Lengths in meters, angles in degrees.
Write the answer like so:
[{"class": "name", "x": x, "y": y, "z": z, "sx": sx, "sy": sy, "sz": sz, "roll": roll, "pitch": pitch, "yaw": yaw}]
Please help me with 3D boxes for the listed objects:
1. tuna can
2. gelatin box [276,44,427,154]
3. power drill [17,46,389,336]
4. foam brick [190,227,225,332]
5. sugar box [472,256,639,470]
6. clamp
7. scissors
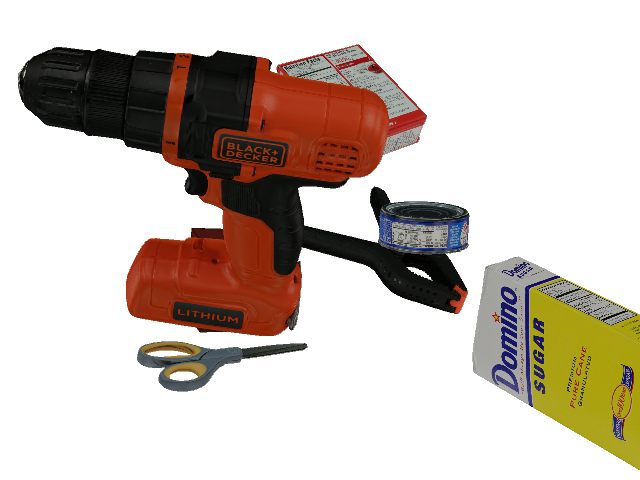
[{"class": "tuna can", "x": 0.098, "y": -0.013, "z": 1.011, "sx": 0.086, "sy": 0.034, "sz": 0.086, "roll": 1, "pitch": 13, "yaw": -1}, {"class": "gelatin box", "x": 0.019, "y": -0.096, "z": 0.758, "sx": 0.073, "sy": 0.089, "sz": 0.030, "roll": -21, "pitch": -33, "yaw": -30}, {"class": "power drill", "x": -0.068, "y": -0.024, "z": 0.585, "sx": 0.184, "sy": 0.057, "sz": 0.188, "roll": 9, "pitch": -37, "yaw": -4}, {"class": "foam brick", "x": -0.082, "y": 0.033, "z": 0.910, "sx": 0.053, "sy": 0.078, "sz": 0.051, "roll": 0, "pitch": 15, "yaw": -19}, {"class": "sugar box", "x": 0.187, "y": 0.086, "z": 0.757, "sx": 0.048, "sy": 0.093, "sz": 0.176, "roll": -16, "pitch": 29, "yaw": -39}, {"class": "clamp", "x": 0.078, "y": 0.018, "z": 1.246, "sx": 0.164, "sy": 0.036, "sz": 0.210, "roll": -21, "pitch": 50, "yaw": -38}, {"class": "scissors", "x": -0.102, "y": 0.138, "z": 1.191, "sx": 0.201, "sy": 0.016, "sz": 0.096, "roll": 3, "pitch": 25, "yaw": -15}]
